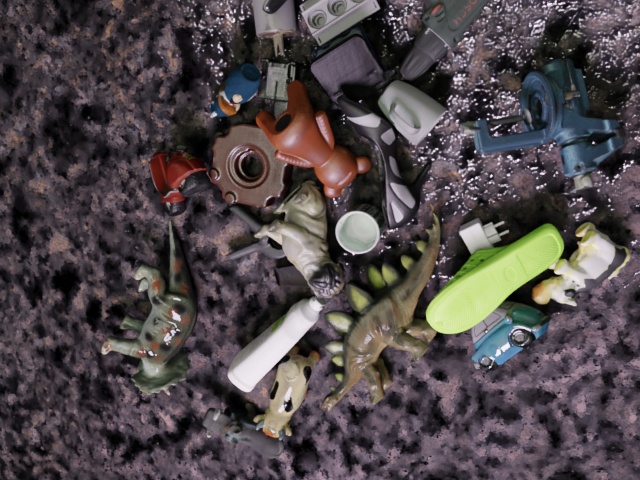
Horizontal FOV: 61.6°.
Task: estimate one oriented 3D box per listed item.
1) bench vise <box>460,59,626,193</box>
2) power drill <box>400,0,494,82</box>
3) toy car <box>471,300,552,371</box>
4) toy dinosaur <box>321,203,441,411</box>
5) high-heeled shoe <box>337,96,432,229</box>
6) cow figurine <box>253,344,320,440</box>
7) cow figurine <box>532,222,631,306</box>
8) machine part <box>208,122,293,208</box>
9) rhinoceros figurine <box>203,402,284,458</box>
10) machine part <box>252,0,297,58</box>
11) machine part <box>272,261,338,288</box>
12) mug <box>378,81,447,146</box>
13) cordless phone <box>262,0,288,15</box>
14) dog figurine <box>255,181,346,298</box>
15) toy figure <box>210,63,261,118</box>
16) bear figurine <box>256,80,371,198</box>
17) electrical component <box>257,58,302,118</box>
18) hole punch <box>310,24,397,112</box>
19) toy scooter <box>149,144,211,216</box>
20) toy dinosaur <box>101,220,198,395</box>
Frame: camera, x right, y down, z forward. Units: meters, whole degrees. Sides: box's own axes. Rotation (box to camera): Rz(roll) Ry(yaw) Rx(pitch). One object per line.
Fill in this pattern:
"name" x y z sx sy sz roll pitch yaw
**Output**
"bench vise" 0.355 -0.178 0.881 0.241 0.129 0.223 -9 94 0
"power drill" 0.173 -0.416 0.903 0.232 0.086 0.207 -39 87 19
"toy car" 0.340 0.166 1.001 0.161 0.109 0.103 -47 66 31
"toy dinosaur" 0.126 0.154 1.050 0.199 0.105 0.471 38 106 7
"high-heeled shoe" 0.095 -0.136 0.979 0.248 0.086 0.145 36 93 -14
"cow figurine" -0.071 0.331 1.134 0.086 0.127 0.194 22 106 12
"cow figurine" 0.459 0.061 0.954 0.098 0.068 0.167 34 111 -1
"machine part" -0.135 -0.149 1.068 0.180 0.056 0.179 3 104 14
"rhinoceros figurine" -0.168 0.425 1.193 0.190 0.112 0.073 25 111 0
"machine part" -0.087 -0.456 0.967 0.079 0.079 0.243 -3 103 16
"machine part" -0.030 0.075 1.106 0.139 0.039 0.084 1 108 14
"mug" 0.151 -0.225 0.945 0.107 0.109 0.080 41 135 6
"cordless phone" -0.021 -0.452 0.911 0.088 0.146 0.184 42 108 -6
"dog figurine" -0.005 -0.002 1.046 0.190 0.121 0.172 43 78 -14
"toy figure" -0.165 -0.276 1.026 0.057 0.064 0.154 46 144 -11
"bear figurine" -0.006 -0.178 0.995 0.120 0.195 0.132 -41 45 20
"electrical component" -0.079 -0.282 1.024 0.075 0.048 0.119 14 105 13
"hole punch" 0.051 -0.312 0.970 0.142 0.092 0.115 -27 125 17
"toy scooter" -0.294 -0.137 1.091 0.184 0.075 0.135 -32 79 50
"toy dinosaur" -0.338 0.175 1.179 0.192 0.131 0.404 27 105 -5
